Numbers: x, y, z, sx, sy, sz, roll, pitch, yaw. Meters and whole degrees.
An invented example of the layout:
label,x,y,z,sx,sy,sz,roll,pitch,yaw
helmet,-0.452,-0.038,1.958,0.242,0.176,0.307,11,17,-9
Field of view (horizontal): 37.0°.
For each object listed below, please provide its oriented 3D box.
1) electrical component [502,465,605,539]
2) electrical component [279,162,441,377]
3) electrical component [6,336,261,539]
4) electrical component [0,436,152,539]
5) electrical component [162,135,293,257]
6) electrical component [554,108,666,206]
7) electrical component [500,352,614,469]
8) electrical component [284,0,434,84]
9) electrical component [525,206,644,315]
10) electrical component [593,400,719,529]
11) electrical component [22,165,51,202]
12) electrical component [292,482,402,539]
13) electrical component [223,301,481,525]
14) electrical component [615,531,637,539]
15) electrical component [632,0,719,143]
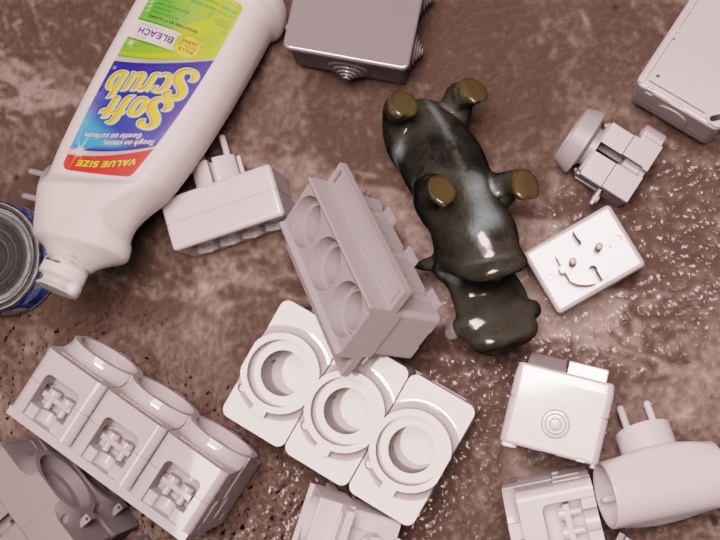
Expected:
label,x,y,z,sx,sy,sz,roll,pitch,yaw
electrical component,0.125,0.159,0.694,0.056,0.089,0.050,-13,83,8
electrical component,0.000,0.000,0.711,0.078,0.063,0.121,-54,43,31
electrical component,-0.151,0.112,0.744,0.150,0.089,0.061,33,91,11
electrical component,-0.182,0.198,0.734,0.060,0.105,0.186,-42,80,4
electrical component,-0.098,-0.059,0.771,0.083,0.047,0.075,-18,82,8
electrical component,0.166,-0.078,0.730,0.055,0.048,0.066,33,91,3
electrical component,0.128,0.088,0.696,0.062,0.096,0.061,13,87,10
electrical component,0.000,-0.184,0.761,0.100,0.048,0.099,11,85,5
electrical component,0.148,-0.007,0.710,0.066,0.077,0.047,-30,81,6
electrical component,0.192,0.124,0.706,0.077,0.043,0.079,-9,62,-7
electrical component,-0.211,-0.056,0.791,0.079,0.044,0.077,13,87,10
electrical component,-0.020,0.214,0.725,0.063,0.079,0.121,19,88,-11
electrical component,-0.005,0.095,0.735,0.150,0.062,0.089,29,90,11
electrical component,0.197,0.219,0.696,0.089,0.050,0.055,28,90,11
electrical component,0.233,-0.141,0.715,0.062,0.061,0.096,33,91,11
